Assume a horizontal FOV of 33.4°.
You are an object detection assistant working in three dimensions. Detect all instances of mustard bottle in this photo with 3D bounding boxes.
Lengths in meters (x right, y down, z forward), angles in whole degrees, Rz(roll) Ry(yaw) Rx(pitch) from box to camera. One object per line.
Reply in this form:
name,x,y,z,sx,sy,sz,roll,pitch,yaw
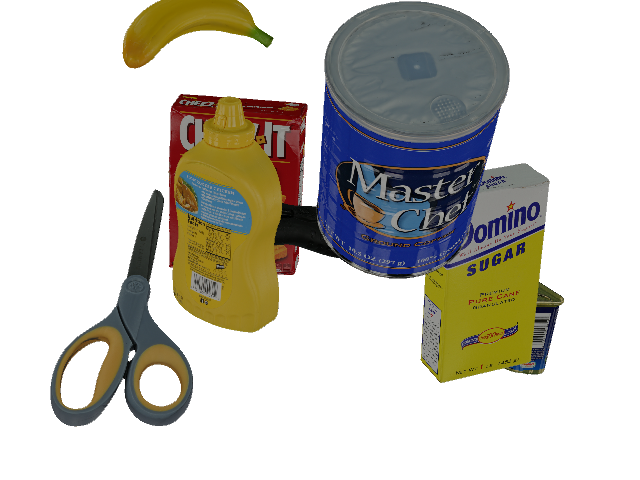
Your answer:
mustard bottle,-0.077,-0.024,0.874,0.096,0.192,0.058,22,32,31

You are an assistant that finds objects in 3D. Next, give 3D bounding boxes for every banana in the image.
banana,-0.125,-0.205,1.015,0.070,0.037,0.197,45,39,19

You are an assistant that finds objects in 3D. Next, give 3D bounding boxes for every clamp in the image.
clamp,-0.025,-0.012,1.139,0.209,0.036,0.164,14,20,-13

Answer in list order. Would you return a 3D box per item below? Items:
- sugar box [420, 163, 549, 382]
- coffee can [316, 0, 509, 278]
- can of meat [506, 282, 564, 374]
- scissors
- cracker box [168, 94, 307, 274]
sugar box,0.137,0.029,0.898,0.093,0.176,0.048,-11,31,-19
coffee can,0.051,-0.057,0.644,0.103,0.103,0.140,0,-35,-3
can of meat,0.207,0.086,1.140,0.057,0.084,0.102,2,18,-24
scissors,-0.109,0.046,0.711,0.096,0.201,0.016,20,-42,6
cracker box,-0.105,-0.067,1.341,0.164,0.214,0.072,5,21,2
